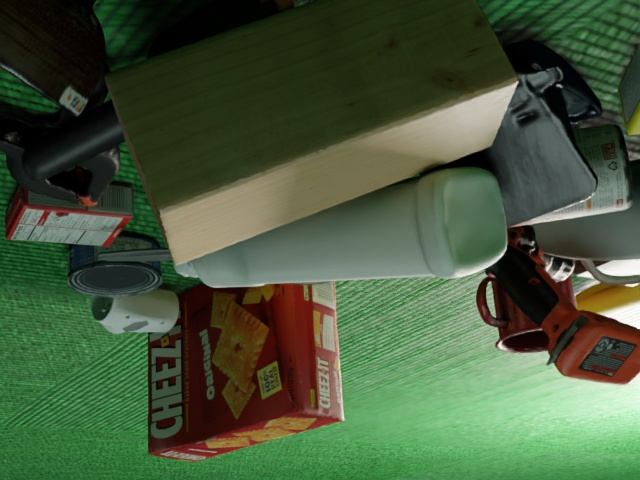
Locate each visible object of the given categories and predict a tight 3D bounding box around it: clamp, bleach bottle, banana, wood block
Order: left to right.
[{"bbox_3d":[-0.194,-0.067,0.733,0.120,0.039,0.171,-3,155,-4],"label":"clamp"},{"bbox_3d":[-0.072,-0.094,0.677,0.164,0.036,0.210,-2,155,-46],"label":"clamp"},{"bbox_3d":[-0.006,-0.073,0.610,0.206,0.090,0.091,-21,161,-8],"label":"wood block"},{"bbox_3d":[-0.005,0.001,0.736,0.251,0.068,0.102,-8,-178,34],"label":"bleach bottle"},{"bbox_3d":[0.341,0.060,1.171,0.198,0.037,0.069,-21,153,36],"label":"banana"}]

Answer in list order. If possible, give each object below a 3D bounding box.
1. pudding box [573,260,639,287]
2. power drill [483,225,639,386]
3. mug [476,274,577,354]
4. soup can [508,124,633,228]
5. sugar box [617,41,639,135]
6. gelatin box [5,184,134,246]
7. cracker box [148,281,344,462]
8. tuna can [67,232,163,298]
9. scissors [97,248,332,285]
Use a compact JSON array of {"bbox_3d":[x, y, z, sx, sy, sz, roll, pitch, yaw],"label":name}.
[{"bbox_3d":[0.312,0.007,1.032,0.089,0.039,0.114,10,156,-34],"label":"pudding box"},{"bbox_3d":[0.203,0.046,0.927,0.184,0.188,0.057,12,115,-40],"label":"power drill"},{"bbox_3d":[0.210,0.064,1.094,0.117,0.081,0.093,5,157,-23],"label":"mug"},{"bbox_3d":[0.182,-0.049,0.821,0.102,0.068,0.068,-9,158,8],"label":"soup can"},{"bbox_3d":[0.255,-0.127,0.670,0.093,0.048,0.176,-5,160,0],"label":"sugar box"},{"bbox_3d":[-0.202,-0.023,0.858,0.089,0.030,0.073,5,158,-25],"label":"gelatin box"},{"bbox_3d":[-0.081,0.118,1.057,0.214,0.164,0.072,-22,151,36],"label":"cracker box"},{"bbox_3d":[-0.186,0.023,0.970,0.086,0.034,0.086,-4,158,-2],"label":"tuna can"},{"bbox_3d":[-0.068,0.019,0.864,0.202,0.016,0.096,-9,149,14],"label":"scissors"}]
